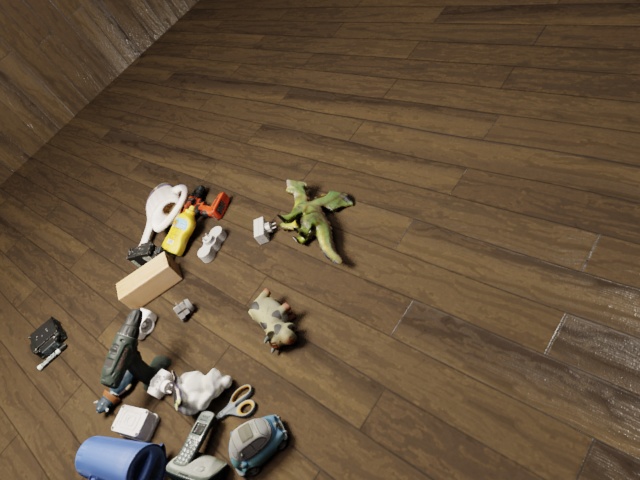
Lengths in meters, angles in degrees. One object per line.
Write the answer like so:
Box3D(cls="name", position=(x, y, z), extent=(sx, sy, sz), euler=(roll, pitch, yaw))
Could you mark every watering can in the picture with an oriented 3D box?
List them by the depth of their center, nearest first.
Box3D(cls="watering can", position=(-0.648, -0.093, 2.055), extent=(0.347, 0.102, 0.228), euler=(-50, 37, 4))

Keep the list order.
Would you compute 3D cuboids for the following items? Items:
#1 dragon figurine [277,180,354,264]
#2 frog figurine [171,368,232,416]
Box3D(cls="dragon figurine", position=(0.005, -0.086, 1.702), extent=(0.245, 0.119, 0.415), euler=(-40, 53, -19))
Box3D(cls="frog figurine", position=(-0.332, 0.422, 1.457), extent=(0.160, 0.121, 0.138), euler=(-3, 13, -24))
